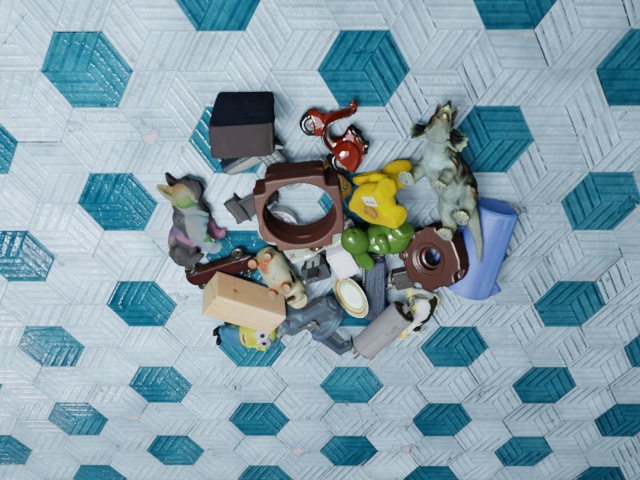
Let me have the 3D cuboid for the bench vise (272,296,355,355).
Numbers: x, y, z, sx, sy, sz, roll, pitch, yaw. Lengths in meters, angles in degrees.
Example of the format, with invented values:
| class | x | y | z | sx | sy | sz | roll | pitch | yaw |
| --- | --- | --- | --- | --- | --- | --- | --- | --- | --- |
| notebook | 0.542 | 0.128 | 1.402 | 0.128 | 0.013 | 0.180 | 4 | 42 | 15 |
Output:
| class | x | y | z | sx | sy | sz | roll | pitch | yaw |
| --- | --- | --- | --- | --- | --- | --- | --- | --- | --- |
| bench vise | 0.001 | 0.257 | 1.526 | 0.240 | 0.129 | 0.223 | 42 | 116 | -18 |

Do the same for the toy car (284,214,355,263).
| class | x | y | z | sx | sy | sz | roll | pitch | yaw |
| --- | --- | --- | --- | --- | --- | --- | --- | --- | --- |
| toy car | -0.003 | -0.004 | 1.393 | 0.202 | 0.056 | 0.073 | -24 | 119 | 15 |

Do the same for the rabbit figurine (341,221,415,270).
| class | x | y | z | sx | sy | sz | roll | pitch | yaw |
| --- | --- | --- | --- | --- | --- | --- | --- | --- | --- |
| rabbit figurine | 0.124 | -0.006 | 1.348 | 0.170 | 0.121 | 0.159 | -9 | 145 | -21 |

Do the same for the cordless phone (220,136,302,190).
| class | x | y | z | sx | sy | sz | roll | pitch | yaw |
| --- | --- | --- | --- | --- | --- | --- | --- | --- | --- |
| cordless phone | -0.134 | -0.170 | 1.284 | 0.147 | 0.089 | 0.184 | -27 | 135 | 16 |

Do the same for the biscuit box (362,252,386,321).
| class | x | y | z | sx | sy | sz | roll | pitch | yaw |
| --- | --- | --- | --- | --- | --- | --- | --- | --- | --- |
| biscuit box | 0.147 | 0.129 | 1.475 | 0.063 | 0.059 | 0.202 | -2 | 122 | 1 |

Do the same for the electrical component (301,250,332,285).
| class | x | y | z | sx | sy | sz | roll | pitch | yaw |
| --- | --- | --- | --- | --- | --- | --- | --- | --- | --- |
| electrical component | -0.009 | 0.082 | 1.412 | 0.075 | 0.119 | 0.047 | -20 | 120 | 10 |

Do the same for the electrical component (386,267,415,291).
| class | x | y | z | sx | sy | sz | roll | pitch | yaw |
| --- | --- | --- | --- | --- | --- | --- | --- | --- | --- |
| electrical component | 0.224 | 0.105 | 1.467 | 0.102 | 0.045 | 0.078 | -8 | 121 | 6 |

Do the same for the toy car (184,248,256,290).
| class | x | y | z | sx | sy | sz | roll | pitch | yaw |
| --- | --- | --- | --- | --- | --- | --- | --- | --- | --- |
| toy car | -0.267 | 0.074 | 1.448 | 0.202 | 0.053 | 0.089 | -19 | 134 | 12 |

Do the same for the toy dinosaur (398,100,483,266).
| class | x | y | z | sx | sy | sz | roll | pitch | yaw |
| --- | --- | --- | --- | --- | --- | --- | --- | --- | --- |
| toy dinosaur | 0.307 | -0.136 | 1.243 | 0.131 | 0.192 | 0.404 | 5 | 142 | 43 |

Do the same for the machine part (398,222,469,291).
| class | x | y | z | sx | sy | sz | roll | pitch | yaw |
| --- | --- | --- | --- | --- | --- | --- | --- | --- | --- |
| machine part | 0.287 | 0.044 | 1.361 | 0.180 | 0.056 | 0.179 | 12 | 110 | 36 |

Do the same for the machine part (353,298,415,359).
| class | x | y | z | sx | sy | sz | roll | pitch | yaw |
| --- | --- | --- | --- | --- | --- | --- | --- | --- | --- |
| machine part | 0.172 | 0.246 | 1.465 | 0.079 | 0.079 | 0.243 | 36 | 113 | -20 |

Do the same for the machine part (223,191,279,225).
| class | x | y | z | sx | sy | sz | roll | pitch | yaw |
| --- | --- | --- | --- | --- | --- | --- | --- | --- | --- |
| machine part | -0.170 | -0.094 | 1.350 | 0.139 | 0.039 | 0.084 | -24 | 114 | 16 |

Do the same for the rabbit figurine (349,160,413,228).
| class | x | y | z | sx | sy | sz | roll | pitch | yaw |
| --- | --- | --- | --- | --- | --- | --- | --- | --- | --- |
| rabbit figurine | 0.157 | -0.120 | 1.275 | 0.121 | 0.173 | 0.162 | 50 | 155 | -24 |

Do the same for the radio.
| class | x | y | z | sx | sy | sz | roll | pitch | yaw |
| --- | --- | --- | --- | --- | --- | --- | --- | --- | --- |
| radio | -0.161 | -0.249 | 1.140 | 0.131 | 0.230 | 0.073 | -2 | 123 | -4 |

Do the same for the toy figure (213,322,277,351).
| class | x | y | z | sx | sy | sz | roll | pitch | yaw |
| --- | --- | --- | --- | --- | --- | --- | --- | --- | --- |
| toy figure | -0.214 | 0.265 | 1.554 | 0.180 | 0.089 | 0.082 | -3 | 139 | 13 |

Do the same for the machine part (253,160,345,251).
| class | x | y | z | sx | sy | sz | roll | pitch | yaw |
| --- | --- | --- | --- | --- | --- | --- | --- | --- | --- |
| machine part | -0.047 | -0.080 | 1.259 | 0.201 | 0.087 | 0.201 | -7 | 128 | 2 |

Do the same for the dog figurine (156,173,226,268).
| class | x | y | z | sx | sy | sz | roll | pitch | yaw |
| --- | --- | --- | --- | --- | --- | --- | --- | --- | --- |
| dog figurine | -0.343 | -0.056 | 1.338 | 0.192 | 0.108 | 0.219 | -26 | 114 | 19 |

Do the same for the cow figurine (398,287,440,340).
| class | x | y | z | sx | sy | sz | roll | pitch | yaw |
| --- | --- | --- | --- | --- | --- | --- | --- | --- | --- |
| cow figurine | 0.277 | 0.214 | 1.527 | 0.098 | 0.068 | 0.167 | 6 | 123 | -10 |

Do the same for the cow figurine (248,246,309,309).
| class | x | y | z | sx | sy | sz | roll | pitch | yaw |
| --- | --- | --- | --- | --- | --- | --- | --- | --- | --- |
| cow figurine | -0.098 | 0.101 | 1.435 | 0.085 | 0.127 | 0.194 | -29 | 103 | 24 |

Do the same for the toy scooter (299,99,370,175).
| class | x | y | z | sx | sy | sz | roll | pitch | yaw |
| --- | --- | --- | --- | --- | --- | --- | --- | --- | --- |
| toy scooter | 0.053 | -0.244 | 1.232 | 0.135 | 0.075 | 0.183 | -34 | 112 | 21 |
